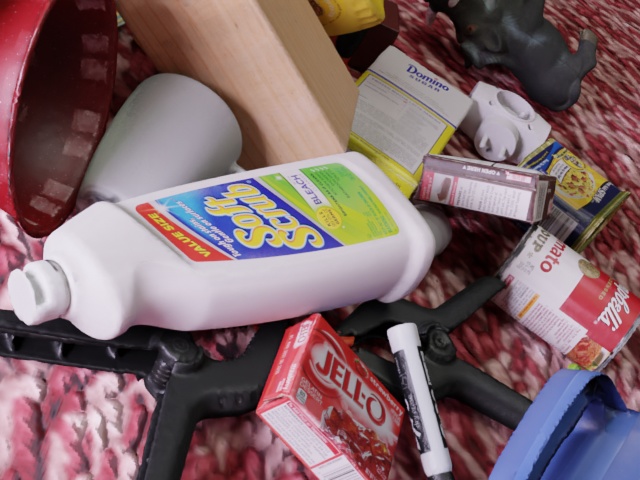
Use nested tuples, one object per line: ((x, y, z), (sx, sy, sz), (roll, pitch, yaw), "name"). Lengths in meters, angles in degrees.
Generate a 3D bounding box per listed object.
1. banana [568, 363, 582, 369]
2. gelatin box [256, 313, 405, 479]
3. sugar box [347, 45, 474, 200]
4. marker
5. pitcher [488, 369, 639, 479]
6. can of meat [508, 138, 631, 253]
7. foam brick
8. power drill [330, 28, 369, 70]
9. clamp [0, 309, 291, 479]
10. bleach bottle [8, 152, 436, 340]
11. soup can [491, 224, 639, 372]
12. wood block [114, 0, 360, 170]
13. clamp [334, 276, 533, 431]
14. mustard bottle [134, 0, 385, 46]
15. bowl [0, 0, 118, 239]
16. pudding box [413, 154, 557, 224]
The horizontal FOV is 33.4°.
((0.194, 0.167, 0.661), (0.069, 0.037, 0.198), (-32, 65, -8), "banana")
((0.008, 0.098, 0.615), (0.089, 0.030, 0.073), (50, 32, -19), "gelatin box")
((0.059, -0.093, 0.877), (0.093, 0.048, 0.176), (35, 34, 3), "sugar box")
((0.064, 0.110, 0.647), (0.020, 0.020, 0.121), (0, 68, -36), "marker")
((0.109, 0.186, 0.527), (0.149, 0.145, 0.242), (43, 41, 9), "pitcher")
((0.202, -0.034, 0.904), (0.084, 0.058, 0.101), (40, 37, 13), "can of meat")
((0.026, -0.194, 0.959), (0.078, 0.053, 0.051), (21, 39, -16), "foam brick")
((-0.001, -0.221, 0.859), (0.184, 0.188, 0.057), (41, 39, 8), "power drill")
((-0.081, 0.079, 0.592), (0.209, 0.036, 0.165), (-16, 57, -46), "clamp")
((-0.053, 0.011, 0.611), (0.250, 0.068, 0.103), (-14, 56, -41), "bleach bottle")
((0.181, 0.044, 0.793), (0.102, 0.069, 0.068), (37, 37, 7), "soup can")
((-0.062, -0.147, 0.729), (0.206, 0.090, 0.090), (57, 28, -29), "wood block")
((0.074, 0.066, 0.713), (0.171, 0.039, 0.120), (14, 45, -26), "clamp")
((-0.054, -0.179, 0.803), (0.096, 0.192, 0.058), (50, 34, -53), "mustard bottle")
((-0.171, -0.085, 0.625), (0.055, 0.162, 0.162), (13, 38, 4), "bowl")
((0.129, -0.040, 0.814), (0.090, 0.039, 0.113), (12, 5, 17), "pudding box")
